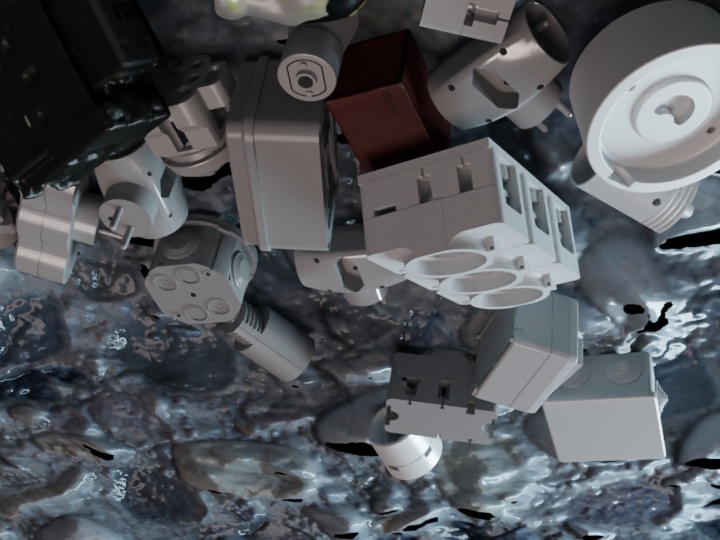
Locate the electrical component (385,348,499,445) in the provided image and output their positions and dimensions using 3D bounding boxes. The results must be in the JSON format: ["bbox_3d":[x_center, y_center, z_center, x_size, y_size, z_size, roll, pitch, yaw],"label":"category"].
[{"bbox_3d":[0.069,0.103,0.889,0.089,0.055,0.050,7,139,5],"label":"electrical component"}]

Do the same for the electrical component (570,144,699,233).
[{"bbox_3d":[0.182,-0.055,0.695,0.081,0.043,0.043,27,137,-17],"label":"electrical component"}]

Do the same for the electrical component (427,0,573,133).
[{"bbox_3d":[0.095,-0.112,0.649,0.079,0.043,0.077,36,133,-27],"label":"electrical component"}]

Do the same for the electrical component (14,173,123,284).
[{"bbox_3d":[-0.207,-0.040,0.787,0.074,0.052,0.138,17,139,-7],"label":"electrical component"}]

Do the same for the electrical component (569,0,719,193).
[{"bbox_3d":[0.174,-0.104,0.622,0.108,0.060,0.108,-8,139,-7],"label":"electrical component"}]

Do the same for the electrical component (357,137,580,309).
[{"bbox_3d":[0.075,-0.022,0.696,0.089,0.061,0.150,-14,160,26],"label":"electrical component"}]

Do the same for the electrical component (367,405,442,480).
[{"bbox_3d":[0.038,0.149,0.952,0.055,0.055,0.047,-14,130,26],"label":"electrical component"}]

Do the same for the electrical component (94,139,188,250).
[{"bbox_3d":[-0.157,-0.050,0.745,0.043,0.079,0.077,-3,137,16],"label":"electrical component"}]

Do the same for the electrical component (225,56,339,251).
[{"bbox_3d":[-0.048,-0.074,0.697,0.057,0.078,0.113,3,139,5],"label":"electrical component"}]

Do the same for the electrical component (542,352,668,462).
[{"bbox_3d":[0.199,0.112,0.877,0.100,0.048,0.099,-6,136,18],"label":"electrical component"}]

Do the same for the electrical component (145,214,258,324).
[{"bbox_3d":[-0.121,0.000,0.816,0.080,0.051,0.080,6,139,5],"label":"electrical component"}]

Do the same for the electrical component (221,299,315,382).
[{"bbox_3d":[-0.080,0.052,0.873,0.081,0.043,0.043,38,132,-28],"label":"electrical component"}]

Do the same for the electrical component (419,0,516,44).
[{"bbox_3d":[0.061,-0.175,0.578,0.056,0.050,0.089,12,140,-2],"label":"electrical component"}]

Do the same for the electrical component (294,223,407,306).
[{"bbox_3d":[0.000,0.000,0.796,0.077,0.043,0.079,-4,137,17],"label":"electrical component"}]

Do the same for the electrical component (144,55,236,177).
[{"bbox_3d":[-0.112,-0.098,0.698,0.078,0.058,0.057,-8,133,20],"label":"electrical component"}]

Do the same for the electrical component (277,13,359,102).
[{"bbox_3d":[-0.027,-0.131,0.636,0.044,0.065,0.044,6,139,5],"label":"electrical component"}]

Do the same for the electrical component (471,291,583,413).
[{"bbox_3d":[0.128,0.065,0.829,0.061,0.061,0.096,17,139,-8],"label":"electrical component"}]
